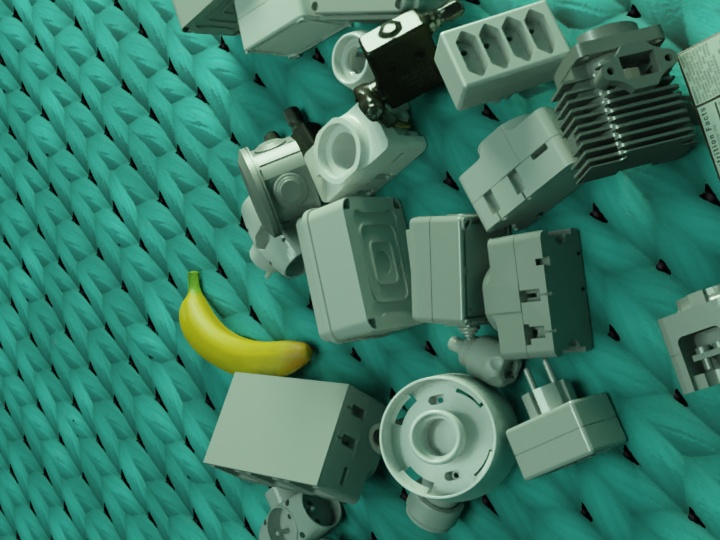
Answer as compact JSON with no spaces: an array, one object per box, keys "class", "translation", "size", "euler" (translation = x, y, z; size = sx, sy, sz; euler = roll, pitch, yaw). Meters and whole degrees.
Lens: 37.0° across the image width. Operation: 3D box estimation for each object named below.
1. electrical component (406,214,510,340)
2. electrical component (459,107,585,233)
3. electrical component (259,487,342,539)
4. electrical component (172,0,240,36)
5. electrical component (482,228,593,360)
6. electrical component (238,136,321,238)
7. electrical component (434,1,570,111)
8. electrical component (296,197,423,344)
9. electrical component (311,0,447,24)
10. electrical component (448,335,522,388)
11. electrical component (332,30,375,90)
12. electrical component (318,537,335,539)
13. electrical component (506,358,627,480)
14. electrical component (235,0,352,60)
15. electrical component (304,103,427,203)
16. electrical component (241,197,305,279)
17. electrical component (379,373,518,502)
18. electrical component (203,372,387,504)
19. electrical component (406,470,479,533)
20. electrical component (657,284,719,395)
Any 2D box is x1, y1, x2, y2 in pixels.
[{"class":"electrical component","translation":[0.075,0.005,0.825],"size":[0.061,0.062,0.096],"euler":[1,94,44]},{"class":"electrical component","translation":[0.122,-0.075,0.780],"size":[0.089,0.050,0.055],"euler":[-41,66,38]},{"class":"electrical component","translation":[-0.063,0.218,0.992],"size":[0.077,0.044,0.079],"euler":[-46,61,37]},{"class":"electrical component","translation":[-0.115,-0.266,0.978],"size":[0.113,0.078,0.057],"euler":[-28,77,42]},{"class":"electrical component","translation":[0.128,0.018,0.783],"size":[0.056,0.050,0.089],"euler":[-9,87,44]},{"class":"electrical component","translation":[-0.069,-0.072,0.914],"size":[0.080,0.051,0.080],"euler":[158,90,-83]},{"class":"electrical component","translation":[0.100,-0.147,0.786],"size":[0.075,0.083,0.047],"euler":[100,150,-71]},{"class":"electrical component","translation":[0.000,0.000,0.888],"size":[0.057,0.078,0.113],"euler":[-18,81,41]},{"class":"electrical component","translation":[0.018,-0.239,0.864],"size":[0.113,0.057,0.078],"euler":[12,102,43]},{"class":"electrical component","translation":[0.094,0.066,0.832],"size":[0.061,0.035,0.035],"euler":[23,109,44]},{"class":"electrical component","translation":[0.011,-0.170,0.878],"size":[0.048,0.055,0.066],"euler":[-51,60,34]},{"class":"electrical component","translation":[-0.009,0.262,0.946],"size":[0.065,0.044,0.044],"euler":[-1,93,40]},{"class":"electrical component","translation":[0.142,0.103,0.779],"size":[0.066,0.047,0.076],"euler":[-34,70,41]},{"class":"electrical component","translation":[-0.064,-0.227,0.942],"size":[0.096,0.062,0.061],"euler":[-19,80,44]},{"class":"electrical component","translation":[0.000,-0.098,0.894],"size":[0.089,0.056,0.050],"euler":[-39,67,39]},{"class":"electrical component","translation":[-0.077,-0.024,0.985],"size":[0.077,0.043,0.079],"euler":[54,136,22]},{"class":"electrical component","translation":[0.066,0.127,0.817],"size":[0.099,0.064,0.099],"euler":[-3,81,19]},{"class":"electrical component","translation":[-0.056,0.147,0.950],"size":[0.150,0.062,0.089],"euler":[0,65,44]},{"class":"electrical component","translation":[0.065,0.176,0.862],"size":[0.045,0.045,0.055],"euler":[40,120,35]},{"class":"electrical component","translation":[0.229,0.037,0.658],"size":[0.050,0.089,0.055],"euler":[-27,75,42]}]
